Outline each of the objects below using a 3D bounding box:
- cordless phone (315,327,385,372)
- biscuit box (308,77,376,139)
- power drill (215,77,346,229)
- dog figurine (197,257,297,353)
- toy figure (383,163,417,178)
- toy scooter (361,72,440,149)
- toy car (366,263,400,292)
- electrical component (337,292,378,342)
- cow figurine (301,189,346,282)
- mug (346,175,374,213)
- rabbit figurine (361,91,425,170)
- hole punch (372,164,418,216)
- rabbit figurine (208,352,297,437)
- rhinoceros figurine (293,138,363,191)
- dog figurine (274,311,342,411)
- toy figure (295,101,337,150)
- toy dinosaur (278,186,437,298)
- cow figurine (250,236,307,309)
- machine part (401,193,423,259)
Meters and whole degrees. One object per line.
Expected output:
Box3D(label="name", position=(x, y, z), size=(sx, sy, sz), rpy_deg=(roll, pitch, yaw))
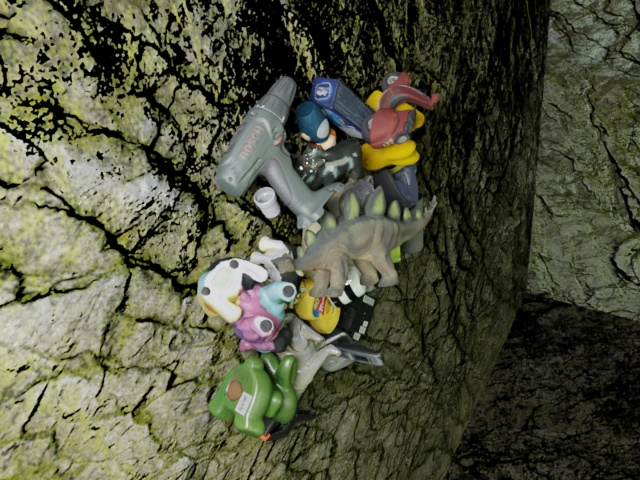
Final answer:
Box3D(label="cordless phone", position=(0.075, 0.269, 1.261), size=(0.089, 0.184, 0.146), rpy_deg=(-63, 147, -28))
Box3D(label="biscuit box", position=(0.053, -0.270, 1.119), size=(0.202, 0.059, 0.062), rpy_deg=(18, 87, -60))
Box3D(label="power drill", position=(-0.052, -0.137, 0.917), size=(0.207, 0.086, 0.232), rpy_deg=(46, 67, -24))
Box3D(label="dog figurine", position=(-0.131, 0.131, 0.958), size=(0.108, 0.191, 0.219), rpy_deg=(-62, -179, -27))
Box3D(label="toy figure", position=(0.197, -0.195, 1.367), size=(0.089, 0.082, 0.180), rpy_deg=(-65, 150, -21))
Box3D(label="toy scooter", position=(0.173, -0.268, 1.125), size=(0.075, 0.135, 0.184), rpy_deg=(39, 71, -59))
Box3D(label="toy car", position=(0.166, 0.083, 1.457), size=(0.202, 0.056, 0.073), rpy_deg=(-25, 117, -54))
Box3D(label="electrical component", position=(0.085, 0.193, 1.369), size=(0.114, 0.058, 0.134), rpy_deg=(36, 72, -55))
Box3D(label="cow figurine", position=(-0.002, -0.003, 1.102), size=(0.127, 0.085, 0.194), rpy_deg=(-6, 97, -19))
Box3D(label="mug", position=(0.096, -0.092, 1.256), size=(0.107, 0.081, 0.109), rpy_deg=(68, 40, -62))
Box3D(label="rabbit figurine", position=(0.157, -0.231, 1.244), size=(0.173, 0.162, 0.121), rpy_deg=(-55, 160, 0))
Box3D(label="hole punch", position=(0.182, -0.114, 1.297), size=(0.092, 0.142, 0.115), rpy_deg=(-25, 89, -36))
Box3D(label="rabbit figurine", position=(-0.107, 0.292, 1.032), size=(0.170, 0.121, 0.159), rpy_deg=(37, 63, -48))
Box3D(label="rhinoceros figurine", position=(0.001, -0.137, 1.035), size=(0.190, 0.073, 0.112), rpy_deg=(-24, 151, -22))
Box3D(label="dog figurine", position=(-0.074, 0.259, 1.116), size=(0.172, 0.121, 0.190), rpy_deg=(42, 81, -20))
Box3D(label="toy figure", position=(-0.002, -0.208, 1.062), size=(0.064, 0.058, 0.154), rpy_deg=(-33, 146, 4))
Box3D(label="toy dinosaur", position=(0.094, -0.004, 1.051), size=(0.471, 0.105, 0.198), rpy_deg=(-10, 95, -44))
Box3D(label="cow figurine", position=(-0.066, 0.075, 1.035), size=(0.068, 0.098, 0.167), rpy_deg=(-57, 145, -38))
Box3D(label="machine part", position=(0.254, -0.050, 1.522), size=(0.079, 0.079, 0.242), rpy_deg=(-42, 135, -43))
